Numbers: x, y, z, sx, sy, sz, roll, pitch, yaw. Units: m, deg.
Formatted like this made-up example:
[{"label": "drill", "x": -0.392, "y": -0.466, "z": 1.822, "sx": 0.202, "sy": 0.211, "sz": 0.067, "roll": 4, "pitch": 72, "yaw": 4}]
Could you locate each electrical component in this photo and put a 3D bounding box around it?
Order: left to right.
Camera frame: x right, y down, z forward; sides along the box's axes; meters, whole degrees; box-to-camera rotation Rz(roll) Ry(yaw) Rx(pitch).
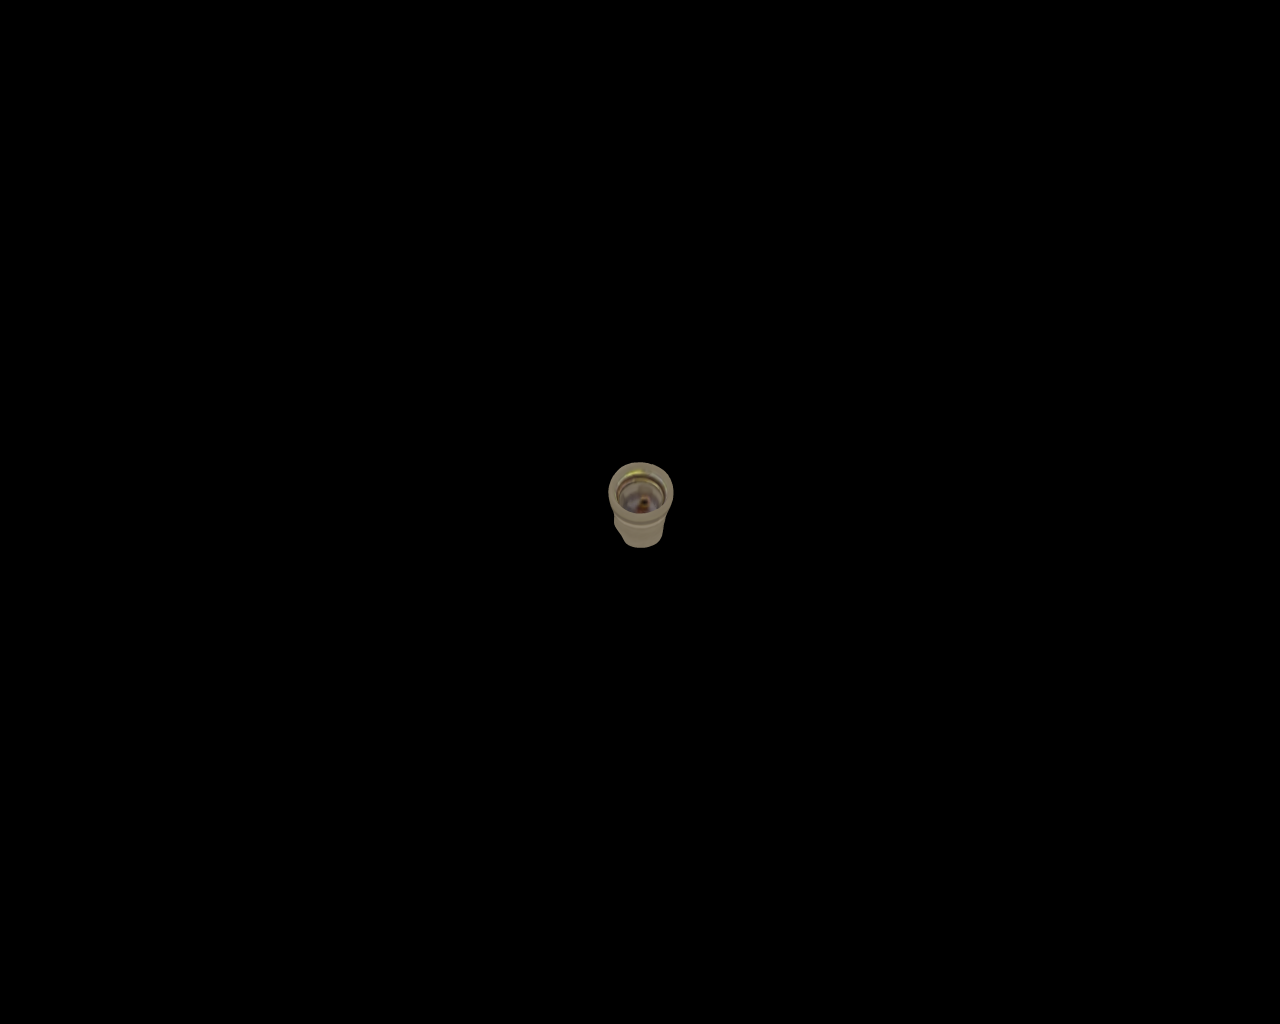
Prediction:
[{"label": "electrical component", "x": 0.001, "y": -0.003, "z": 0.650, "sx": 0.040, "sy": 0.040, "sz": 0.046, "roll": 0, "pitch": -32, "yaw": 0}]
